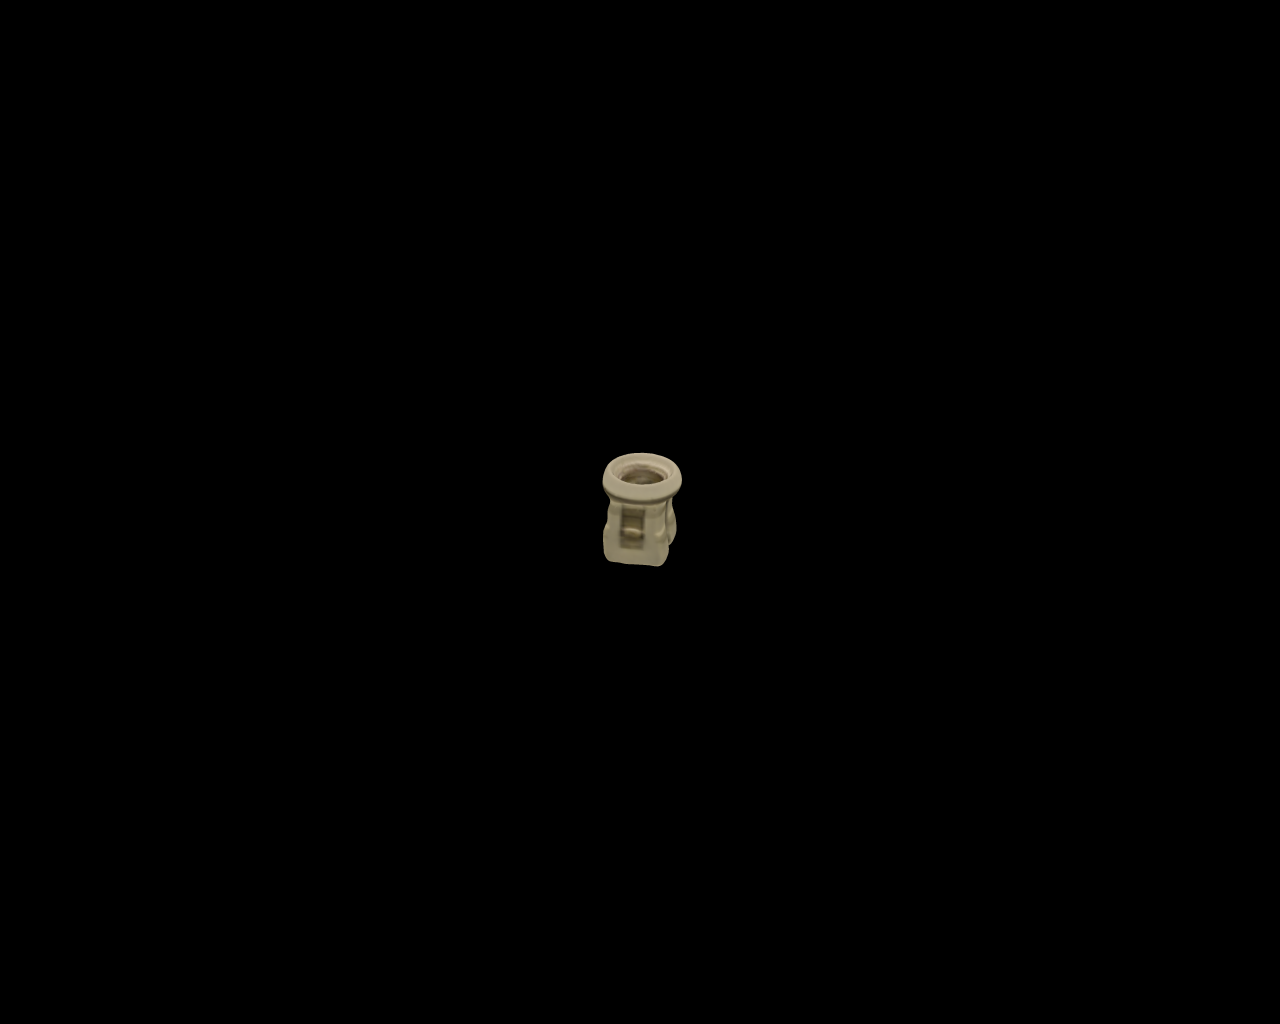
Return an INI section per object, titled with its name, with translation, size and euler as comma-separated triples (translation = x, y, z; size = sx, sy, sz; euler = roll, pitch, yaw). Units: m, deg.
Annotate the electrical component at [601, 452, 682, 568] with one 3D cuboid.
[electrical component]
translation = 0.001, -0.003, 0.650
size = 0.048, 0.055, 0.066
euler = 5, 29, 10
